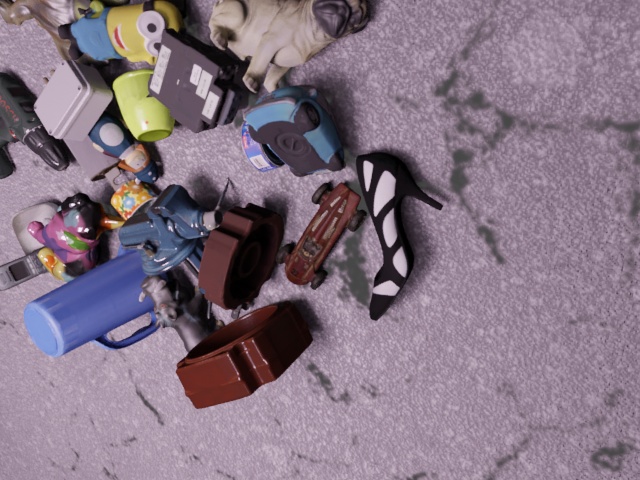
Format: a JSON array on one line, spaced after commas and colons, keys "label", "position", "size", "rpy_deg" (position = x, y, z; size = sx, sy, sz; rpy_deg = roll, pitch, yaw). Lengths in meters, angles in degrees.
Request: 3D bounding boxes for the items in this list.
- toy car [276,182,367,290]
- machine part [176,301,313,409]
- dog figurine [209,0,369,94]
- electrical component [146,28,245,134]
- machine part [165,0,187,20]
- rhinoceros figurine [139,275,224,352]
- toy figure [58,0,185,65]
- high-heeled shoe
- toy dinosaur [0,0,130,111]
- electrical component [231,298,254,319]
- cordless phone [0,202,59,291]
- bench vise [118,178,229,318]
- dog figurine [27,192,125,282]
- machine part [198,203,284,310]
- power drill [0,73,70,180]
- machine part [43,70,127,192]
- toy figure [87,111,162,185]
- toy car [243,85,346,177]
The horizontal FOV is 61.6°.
[{"label": "toy car", "position": [-0.002, -0.003, 0.865], "size": [0.089, 0.053, 0.202], "rpy_deg": [40, 125, 11]}, {"label": "machine part", "position": [-0.130, 0.190, 0.923], "size": [0.201, 0.201, 0.087], "rpy_deg": [-22, 97, 33]}, {"label": "dog figurine", "position": [-0.045, -0.313, 0.739], "size": [0.190, 0.121, 0.172], "rpy_deg": [-38, 94, 20]}, {"label": "electrical component", "position": [-0.179, -0.226, 0.786], "size": [0.134, 0.058, 0.114], "rpy_deg": [37, 125, 9]}, {"label": "machine part", "position": [-0.234, -0.415, 0.816], "size": [0.084, 0.039, 0.138], "rpy_deg": [22, 121, 24]}, {"label": "rhinoceros figurine", "position": [-0.269, 0.142, 1.029], "size": [0.073, 0.112, 0.190], "rpy_deg": [-23, 108, 35]}, {"label": "toy figure", "position": [-0.296, -0.318, 0.813], "size": [0.180, 0.089, 0.082], "rpy_deg": [-2, 155, 11]}, {"label": "high-heeled shoe", "position": [0.080, -0.002, 0.803], "size": [0.145, 0.086, 0.248], "rpy_deg": [28, 113, 11]}, {"label": "toy dinosaur", "position": [-0.421, -0.389, 0.886], "size": [0.199, 0.105, 0.470], "rpy_deg": [9, 126, 19]}, {"label": "electrical component", "position": [-0.133, 0.096, 0.966], "size": [0.021, 0.063, 0.094], "rpy_deg": [29, 120, 14]}, {"label": "cordless phone", "position": [-0.605, 0.014, 1.104], "size": [0.089, 0.184, 0.146], "rpy_deg": [-10, 107, 35]}, {"label": "bench vise", "position": [-0.233, 0.016, 0.957], "size": [0.224, 0.129, 0.240], "rpy_deg": [-17, 125, 20]}, {"label": "dog figurine", "position": [-0.459, 0.000, 1.044], "size": [0.219, 0.108, 0.191], "rpy_deg": [2, 117, 39]}, {"label": "machine part", "position": [-0.126, 0.026, 0.867], "size": [0.056, 0.179, 0.179], "rpy_deg": [22, 119, 19]}, {"label": "power drill", "position": [-0.621, -0.199, 1.084], "size": [0.207, 0.086, 0.232], "rpy_deg": [-27, 95, 37]}, {"label": "machine part", "position": [-0.434, -0.197, 0.989], "size": [0.079, 0.079, 0.243], "rpy_deg": [-26, 98, 33]}, {"label": "toy figure", "position": [-0.346, -0.159, 0.946], "size": [0.064, 0.058, 0.154], "rpy_deg": [-40, 106, 15]}, {"label": "toy car", "position": [-0.022, -0.166, 0.769], "size": [0.109, 0.103, 0.161], "rpy_deg": [-6, 147, 38]}]
